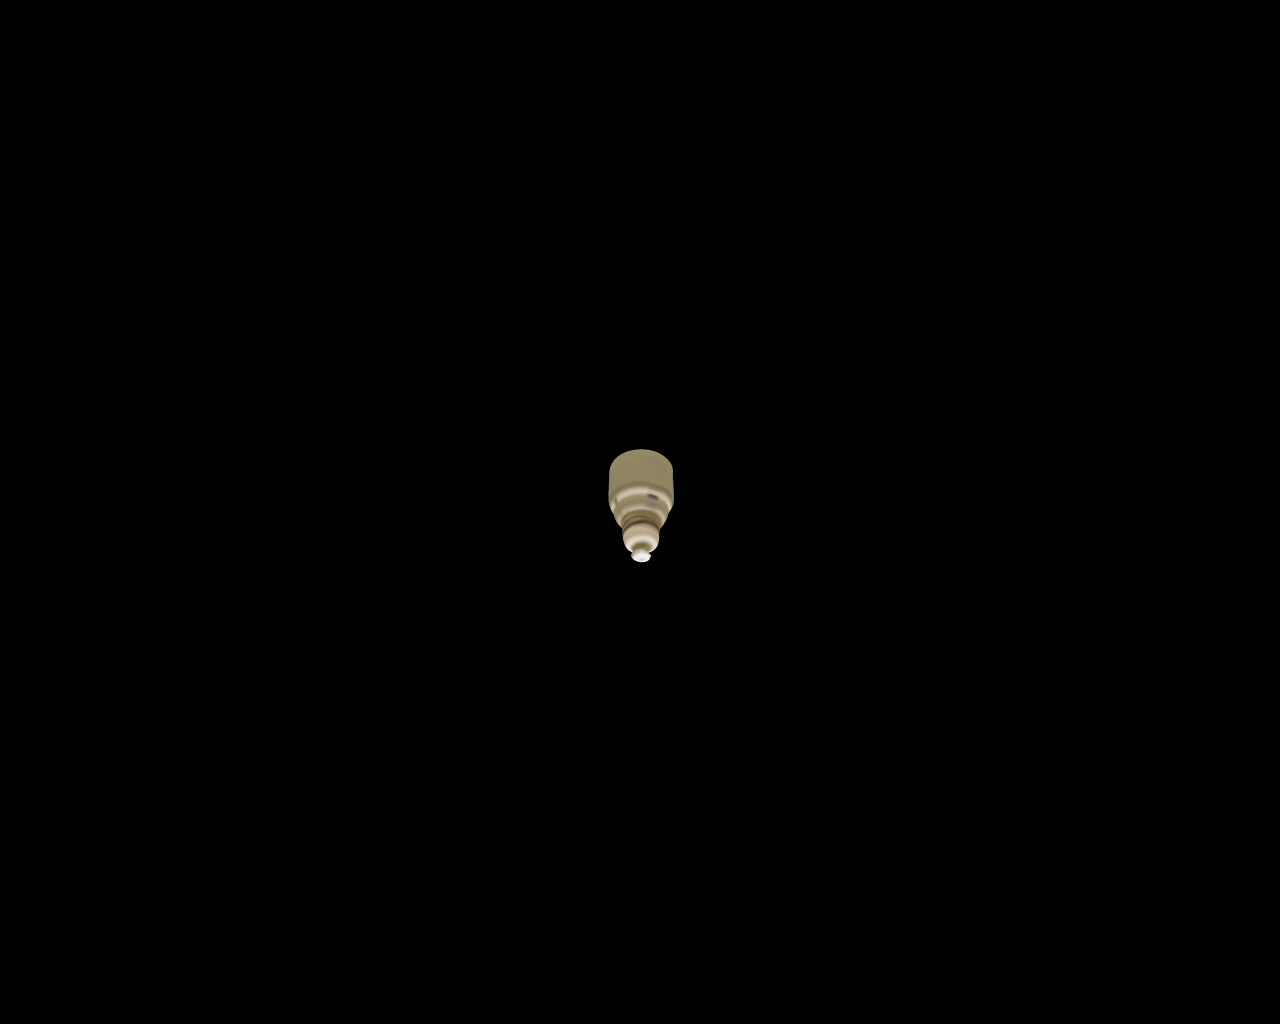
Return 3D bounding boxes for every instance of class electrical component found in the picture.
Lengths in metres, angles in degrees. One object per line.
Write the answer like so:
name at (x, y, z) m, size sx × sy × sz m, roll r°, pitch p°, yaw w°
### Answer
electrical component at (0.001, -0.003, 0.650) m, size 0.040 × 0.078 × 0.040 m, roll 0°, pitch -38°, yaw 0°
